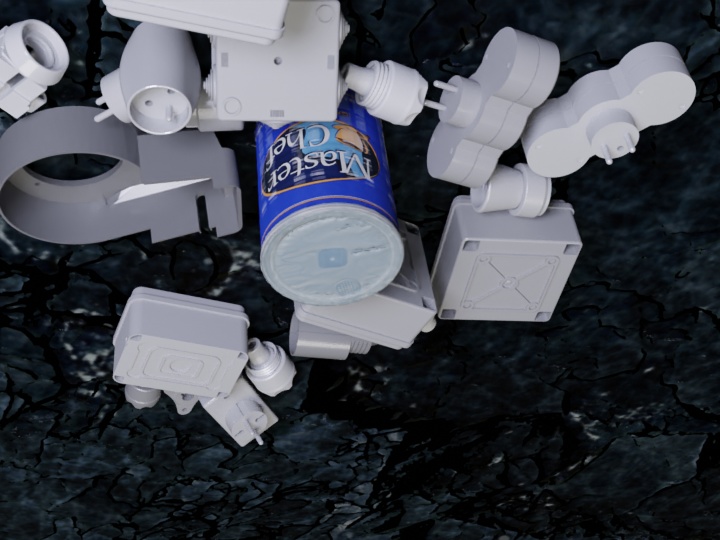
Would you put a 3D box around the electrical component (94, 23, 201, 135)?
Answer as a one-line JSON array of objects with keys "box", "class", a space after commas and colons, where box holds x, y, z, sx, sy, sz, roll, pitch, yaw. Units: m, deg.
[{"box": [-0.155, -0.129, 0.756, 0.079, 0.077, 0.043, -24, 136, 18], "class": "electrical component"}]

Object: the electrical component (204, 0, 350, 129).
[{"box": [-0.058, -0.148, 0.745, 0.100, 0.048, 0.099, -1, 110, -8], "class": "electrical component"}]

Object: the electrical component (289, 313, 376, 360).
[{"box": [-0.023, 0.062, 1.015, 0.081, 0.043, 0.043, 6, 137, -14], "class": "electrical component"}]

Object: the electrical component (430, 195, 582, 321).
[{"box": [0.126, -0.008, 0.948, 0.109, 0.056, 0.108, 2, 138, -10], "class": "electrical component"}]

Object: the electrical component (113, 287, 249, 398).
[{"box": [-0.165, 0.067, 0.988, 0.113, 0.057, 0.078, 12, 135, -21], "class": "electrical component"}]

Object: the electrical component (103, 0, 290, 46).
[{"box": [-0.099, -0.198, 0.664, 0.109, 0.108, 0.056, 8, 134, -17], "class": "electrical component"}]

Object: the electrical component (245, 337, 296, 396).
[{"box": [-0.091, 0.089, 1.035, 0.043, 0.043, 0.062, -19, 136, 12], "class": "electrical component"}]

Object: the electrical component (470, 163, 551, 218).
[{"box": [0.125, -0.067, 0.891, 0.055, 0.045, 0.045, 5, 137, -14], "class": "electrical component"}]

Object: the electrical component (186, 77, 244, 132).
[{"box": [-0.119, -0.122, 0.796, 0.078, 0.040, 0.040, -3, 138, -5], "class": "electrical component"}]

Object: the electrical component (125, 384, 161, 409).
[{"box": [-0.208, 0.105, 1.042, 0.035, 0.035, 0.061, 6, 133, -15], "class": "electrical component"}]

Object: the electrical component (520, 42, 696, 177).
[{"box": [0.192, -0.111, 0.829, 0.138, 0.073, 0.052, -28, 135, 21], "class": "electrical component"}]

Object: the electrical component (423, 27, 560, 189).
[{"box": [0.084, -0.124, 0.815, 0.074, 0.052, 0.138, 13, 134, -22], "class": "electrical component"}]

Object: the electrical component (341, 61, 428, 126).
[{"box": [0.015, -0.136, 0.800, 0.062, 0.043, 0.043, 17, 133, -23], "class": "electrical component"}]

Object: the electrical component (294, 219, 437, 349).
[{"box": [0.000, 0.000, 0.900, 0.109, 0.108, 0.056, 18, 130, -26], "class": "electrical component"}]

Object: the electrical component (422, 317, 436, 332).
[{"box": [0.049, 0.035, 0.995, 0.043, 0.043, 0.062, -25, 136, 19], "class": "electrical component"}]

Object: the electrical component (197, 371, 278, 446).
[{"box": [-0.116, 0.141, 1.057, 0.047, 0.075, 0.083, -36, 136, -4], "class": "electrical component"}]

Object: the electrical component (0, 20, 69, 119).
[{"box": [-0.238, -0.143, 0.752, 0.055, 0.048, 0.066, -26, 136, 30], "class": "electrical component"}]
